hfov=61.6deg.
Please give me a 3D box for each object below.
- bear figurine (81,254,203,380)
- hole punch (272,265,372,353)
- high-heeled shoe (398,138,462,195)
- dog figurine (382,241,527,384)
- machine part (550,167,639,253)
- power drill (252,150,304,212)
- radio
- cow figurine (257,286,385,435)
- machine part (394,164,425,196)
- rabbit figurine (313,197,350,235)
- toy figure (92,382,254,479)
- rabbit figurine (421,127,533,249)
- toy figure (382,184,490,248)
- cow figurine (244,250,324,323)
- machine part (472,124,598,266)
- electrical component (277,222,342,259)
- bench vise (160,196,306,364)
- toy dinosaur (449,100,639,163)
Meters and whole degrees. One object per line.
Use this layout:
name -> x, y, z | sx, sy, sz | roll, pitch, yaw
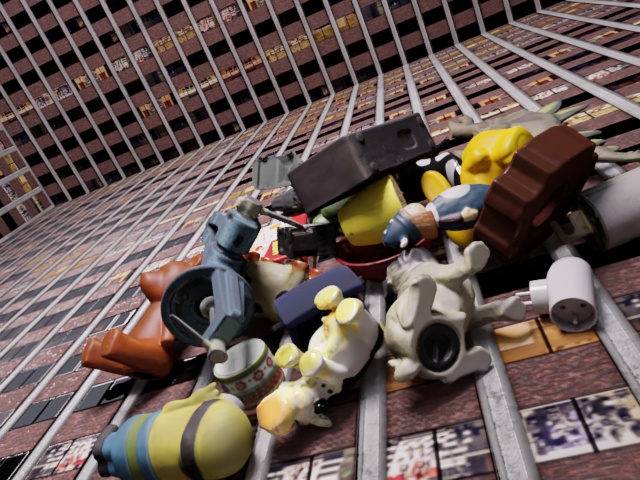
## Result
bear figurine -> -0.254, 0.104, 0.808 | 0.120, 0.132, 0.196 | -22, 51, 45
hole punch -> 0.002, 0.082, 0.676 | 0.142, 0.092, 0.116 | -30, 38, -5
high-heeled shoe -> 0.205, -0.089, 0.955 | 0.145, 0.086, 0.249 | -47, 28, 25
dog figurine -> 0.109, 0.083, 0.619 | 0.172, 0.121, 0.191 | -29, 7, -21
machine part -> 0.394, -0.052, 0.633 | 0.243, 0.079, 0.079 | -24, 21, 2
power drill -> -0.053, -0.108, 1.127 | 0.232, 0.207, 0.086 | -6, 69, 29
radio -> 0.071, -0.119, 0.810 | 0.131, 0.073, 0.229 | -27, 2, 42
cow figurine -> 0.004, 0.143, 0.584 | 0.068, 0.098, 0.167 | 18, 68, 51
machine part -> 0.166, -0.103, 0.924 | 0.039, 0.084, 0.139 | -30, 42, -13
rabbit figurine -> 0.052, -0.055, 0.955 | 0.159, 0.121, 0.170 | 1, 9, 4
toy figure -> -0.155, 0.220, 0.571 | 0.180, 0.082, 0.089 | -15, 34, 11
rabbit figurine -> 0.225, -0.068, 0.773 | 0.163, 0.121, 0.173 | 14, 76, 41
toy figure -> 0.151, -0.031, 0.690 | 0.154, 0.058, 0.064 | -17, -12, -6
cow figurine -> -0.097, 0.083, 0.806 | 0.195, 0.085, 0.127 | 8, 75, 31
machine part -> 0.264, -0.052, 0.655 | 0.179, 0.179, 0.056 | -34, 55, -24
electrical component -> -0.002, -0.002, 0.818 | 0.119, 0.047, 0.075 | -5, 6, -22
bench vise -> -0.122, 0.061, 0.682 | 0.223, 0.128, 0.241 | -50, 23, 11
toy dinosaur -> 0.363, -0.173, 0.922 | 0.199, 0.104, 0.472 | -21, 26, -2
